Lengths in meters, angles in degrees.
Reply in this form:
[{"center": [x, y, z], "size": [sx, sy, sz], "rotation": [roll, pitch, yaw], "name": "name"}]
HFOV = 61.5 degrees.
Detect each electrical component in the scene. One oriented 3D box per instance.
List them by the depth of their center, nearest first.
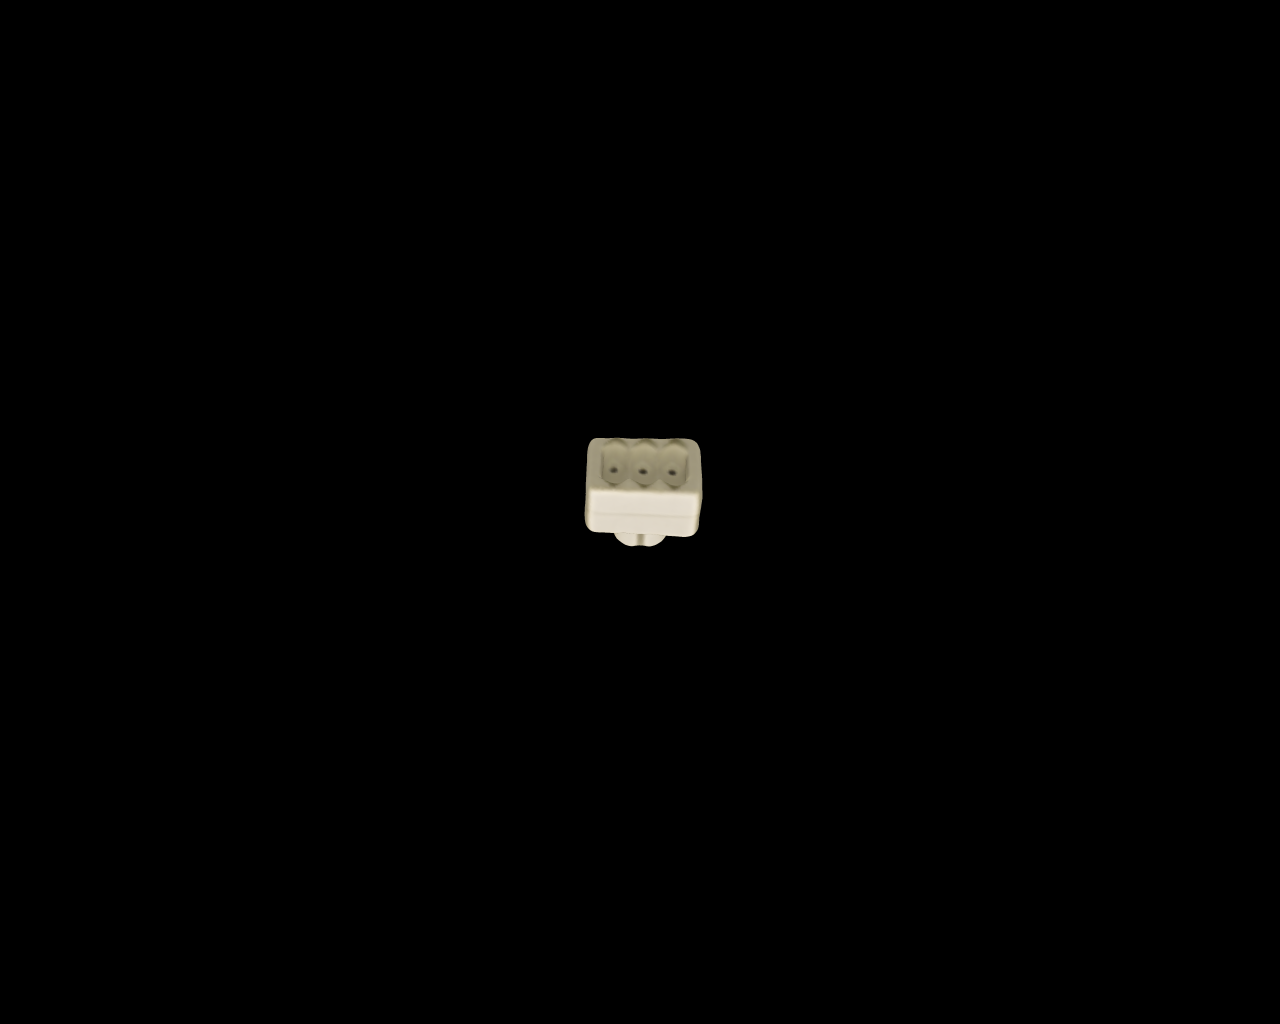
[{"center": [0.001, -0.003, 0.650], "size": [0.066, 0.047, 0.076], "rotation": [2, -43, -2], "name": "electrical component"}]
